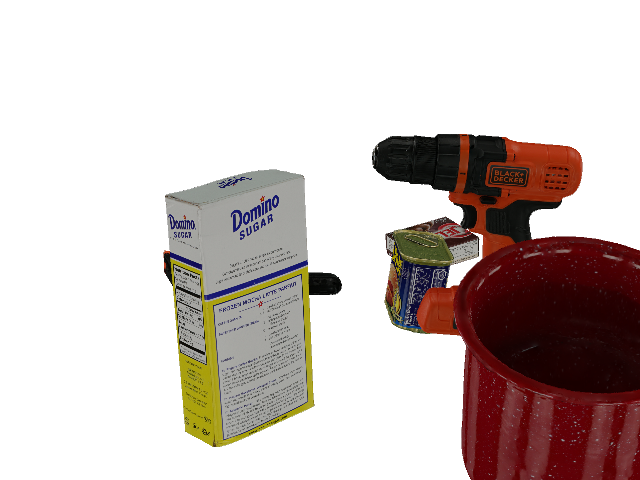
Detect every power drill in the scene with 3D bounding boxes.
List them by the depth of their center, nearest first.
[{"bbox_3d":[0.133,-0.006,0.968,0.184,0.188,0.057,5,26,2],"label":"power drill"}]

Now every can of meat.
[{"bbox_3d":[0.103,0.043,1.148,0.057,0.084,0.102,6,17,-5],"label":"can of meat"}]

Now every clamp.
[{"bbox_3d":[-0.102,0.057,1.220,0.210,0.036,0.164,15,28,23],"label":"clamp"}]

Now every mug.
[{"bbox_3d":[0.108,0.059,0.409,0.117,0.081,0.093,7,38,13],"label":"mug"}]

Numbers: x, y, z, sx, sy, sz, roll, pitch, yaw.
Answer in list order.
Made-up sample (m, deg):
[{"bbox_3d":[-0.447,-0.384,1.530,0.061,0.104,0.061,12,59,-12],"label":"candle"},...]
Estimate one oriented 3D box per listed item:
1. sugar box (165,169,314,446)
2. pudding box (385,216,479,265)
[{"bbox_3d":[-0.053,0.045,0.736,0.093,0.176,0.048,-18,22,-40],"label":"sugar box"},{"bbox_3d":[0.167,0.007,1.595,0.113,0.039,0.090,-18,28,-21],"label":"pudding box"}]
